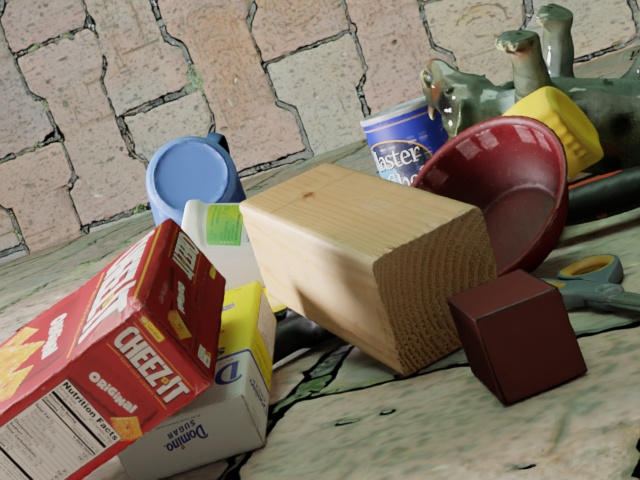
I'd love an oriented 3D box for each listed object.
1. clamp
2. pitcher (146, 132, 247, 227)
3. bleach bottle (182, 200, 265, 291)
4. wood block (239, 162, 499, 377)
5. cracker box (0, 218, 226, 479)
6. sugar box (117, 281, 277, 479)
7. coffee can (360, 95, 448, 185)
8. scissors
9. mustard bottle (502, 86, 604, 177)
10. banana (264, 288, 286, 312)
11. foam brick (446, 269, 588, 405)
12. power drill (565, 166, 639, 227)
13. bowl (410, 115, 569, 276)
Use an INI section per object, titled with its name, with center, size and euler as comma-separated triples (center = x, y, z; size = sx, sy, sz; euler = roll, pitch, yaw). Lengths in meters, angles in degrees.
[clamp]
center = -0.017, 0.068, 0.886
size = 0.210, 0.036, 0.165
euler = -25, 9, -6
[pitcher]
center = -0.151, -0.054, 1.357
size = 0.145, 0.149, 0.243
euler = -30, -12, -9
[bleach bottle]
center = -0.007, 0.001, 1.041
size = 0.251, 0.068, 0.102
euler = -4, 39, 3
[wood block]
center = 0.032, 0.013, 0.783
size = 0.090, 0.090, 0.206
euler = -26, 23, -21
[cracker box]
center = -0.166, 0.092, 0.686
size = 0.214, 0.072, 0.164
euler = -37, 17, 10
[sugar box]
center = -0.082, 0.093, 0.741
size = 0.093, 0.048, 0.176
euler = -19, 18, 7
[coffee can]
center = 0.117, -0.088, 1.222
size = 0.103, 0.140, 0.103
euler = -20, 8, 3
[scissors]
center = 0.196, 0.030, 0.694
size = 0.096, 0.016, 0.202
euler = -25, 9, -28
[mustard bottle]
center = 0.164, -0.066, 1.017
size = 0.192, 0.058, 0.096
euler = -31, -43, 30
[banana]
center = -0.053, 0.061, 0.986
size = 0.198, 0.037, 0.069
euler = -12, -10, 22
[foam brick]
center = 0.111, 0.053, 0.614
size = 0.051, 0.053, 0.078
euler = -20, 9, -2
[power drill]
center = 0.260, -0.049, 0.914
size = 0.188, 0.057, 0.184
euler = -17, 5, 26
[bowl]
center = 0.138, -0.017, 0.844
size = 0.162, 0.055, 0.162
euler = -29, 43, 31
